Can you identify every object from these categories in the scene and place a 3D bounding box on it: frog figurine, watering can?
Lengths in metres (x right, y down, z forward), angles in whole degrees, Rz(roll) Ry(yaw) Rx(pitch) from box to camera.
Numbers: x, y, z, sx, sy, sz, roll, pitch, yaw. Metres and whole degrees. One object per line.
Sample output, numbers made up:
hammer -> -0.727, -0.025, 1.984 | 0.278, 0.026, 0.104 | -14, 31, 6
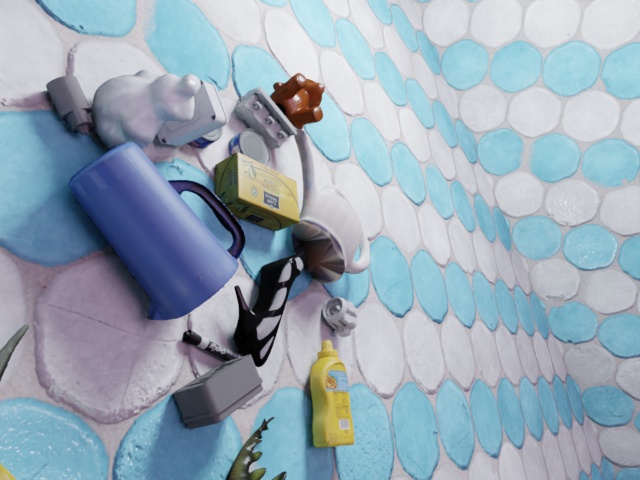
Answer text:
frog figurine -> -0.261, -0.203, 0.774 | 0.121, 0.158, 0.141 | 40, 43, -35
watering can -> 0.003, -0.056, 1.113 | 0.344, 0.103, 0.229 | 57, 35, -17
